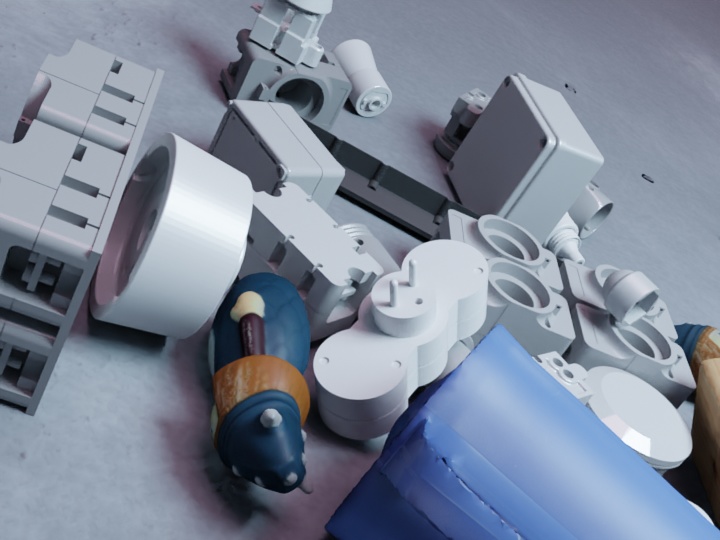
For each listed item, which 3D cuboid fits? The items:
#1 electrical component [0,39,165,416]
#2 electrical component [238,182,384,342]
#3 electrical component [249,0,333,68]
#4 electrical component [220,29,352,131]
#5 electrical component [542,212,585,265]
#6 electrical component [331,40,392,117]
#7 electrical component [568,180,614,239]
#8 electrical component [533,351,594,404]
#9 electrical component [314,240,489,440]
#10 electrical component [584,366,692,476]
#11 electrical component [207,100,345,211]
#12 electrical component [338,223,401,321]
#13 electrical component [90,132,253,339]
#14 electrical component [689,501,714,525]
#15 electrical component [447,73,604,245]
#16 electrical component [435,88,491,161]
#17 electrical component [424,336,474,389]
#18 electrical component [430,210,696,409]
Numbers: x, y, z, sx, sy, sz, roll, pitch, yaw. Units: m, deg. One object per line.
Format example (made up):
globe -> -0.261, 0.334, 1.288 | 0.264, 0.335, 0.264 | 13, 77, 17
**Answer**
electrical component -> -0.162, -0.032, 0.560 | 0.060, 0.105, 0.186 | 22, 32, -15
electrical component -> -0.040, -0.003, 0.667 | 0.089, 0.055, 0.050 | 44, 34, 22
electrical component -> -0.051, -0.198, 0.838 | 0.066, 0.055, 0.048 | 31, 29, 3
electrical component -> -0.059, -0.150, 0.868 | 0.089, 0.050, 0.055 | 9, 36, -31
electrical component -> 0.167, -0.026, 0.897 | 0.035, 0.035, 0.061 | 5, 42, -36
electrical component -> 0.001, -0.167, 0.954 | 0.044, 0.044, 0.065 | 4, 45, -36
electrical component -> 0.176, -0.069, 0.946 | 0.077, 0.044, 0.079 | 45, 18, 22
electrical component -> 0.106, 0.085, 0.665 | 0.066, 0.055, 0.048 | -7, 47, -45
electrical component -> 0.025, 0.026, 0.617 | 0.052, 0.073, 0.138 | 25, 52, 26
electrical component -> 0.168, 0.105, 0.693 | 0.080, 0.051, 0.080 | 22, 32, -14
electrical component -> -0.062, -0.073, 0.744 | 0.061, 0.061, 0.096 | -4, 45, -43
electrical component -> 0.000, 0.000, 0.709 | 0.043, 0.043, 0.081 | -1, 43, -41
electrical component -> -0.098, -0.014, 0.591 | 0.060, 0.108, 0.108 | 23, 31, -25
electrical component -> 0.175, 0.162, 0.617 | 0.055, 0.055, 0.047 | 40, 29, 15
electrical component -> 0.132, -0.086, 0.881 | 0.056, 0.108, 0.108 | 16, 34, -27
electrical component -> 0.098, -0.126, 0.960 | 0.048, 0.055, 0.066 | 37, 32, 11
electrical component -> 0.054, 0.059, 0.670 | 0.045, 0.045, 0.055 | 6, 38, -35
electrical component -> 0.137, 0.034, 0.760 | 0.186, 0.060, 0.105 | 22, 32, -14
